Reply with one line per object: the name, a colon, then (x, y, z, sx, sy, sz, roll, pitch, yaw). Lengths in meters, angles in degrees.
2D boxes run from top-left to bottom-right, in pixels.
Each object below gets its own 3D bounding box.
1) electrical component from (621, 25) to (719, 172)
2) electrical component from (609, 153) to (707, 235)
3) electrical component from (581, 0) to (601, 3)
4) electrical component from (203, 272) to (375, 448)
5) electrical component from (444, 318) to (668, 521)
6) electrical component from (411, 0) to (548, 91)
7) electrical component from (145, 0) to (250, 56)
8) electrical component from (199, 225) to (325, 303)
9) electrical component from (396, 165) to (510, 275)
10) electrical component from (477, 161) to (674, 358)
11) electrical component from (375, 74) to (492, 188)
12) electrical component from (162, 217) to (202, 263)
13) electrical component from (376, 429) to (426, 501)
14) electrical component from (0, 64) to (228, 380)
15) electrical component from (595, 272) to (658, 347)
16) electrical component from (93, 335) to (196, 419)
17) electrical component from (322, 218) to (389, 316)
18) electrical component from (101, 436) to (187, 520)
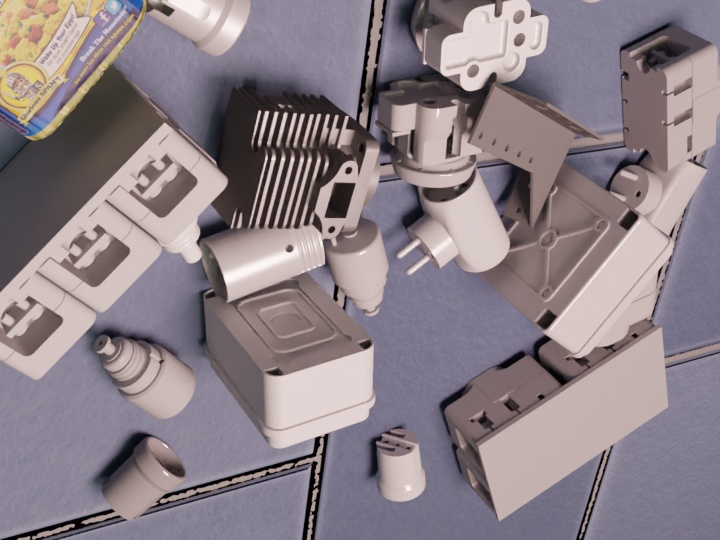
electrical component: (0.234, -0.129, 0.802, 0.056, 0.050, 0.089, -28, 132, -15)
electrical component: (0.225, -0.060, 0.849, 0.079, 0.043, 0.077, 12, 112, -38)
electrical component: (0.147, -0.221, 0.673, 0.054, 0.059, 0.095, 16, 110, -40)
electrical component: (-0.047, 0.055, 0.696, 0.078, 0.113, 0.057, -15, 125, -25)
electrical component: (0.169, 0.115, 0.921, 0.186, 0.060, 0.105, -30, 133, -13)
electrical component: (0.068, -0.150, 0.670, 0.078, 0.057, 0.058, -17, 128, -24)
electrical component: (-0.089, -0.144, 0.581, 0.046, 0.040, 0.040, 24, 105, -35)
electrical component: (-0.057, -0.013, 0.690, 0.081, 0.043, 0.043, -22, 130, -21)
electrical component: (0.060, -0.027, 0.760, 0.079, 0.043, 0.077, -38, 134, -6)
electrical component: (0.152, -0.011, 0.789, 0.056, 0.108, 0.108, 32, 99, -41)
electrical component: (0.049, -0.090, 0.700, 0.078, 0.058, 0.057, -14, 124, -26)
electrical component: (-0.113, -0.027, 0.649, 0.035, 0.035, 0.061, -36, 136, -8)
electrical component: (0.032, 0.158, 0.873, 0.040, 0.040, 0.046, -20, 124, -22)
electrical component: (-0.153, -0.026, 0.583, 0.150, 0.089, 0.062, -46, 134, 1)
electrical component: (0.192, 0.022, 0.877, 0.095, 0.053, 0.059, -22, 130, -20)
electrical component: (-0.140, 0.065, 0.690, 0.040, 0.040, 0.078, -45, 134, 0)
electrical component: (0.000, 0.000, 0.740, 0.040, 0.040, 0.078, -28, 132, -15)
electrical component: (-0.149, 0.144, 0.740, 0.046, 0.040, 0.040, -43, 134, 6)
